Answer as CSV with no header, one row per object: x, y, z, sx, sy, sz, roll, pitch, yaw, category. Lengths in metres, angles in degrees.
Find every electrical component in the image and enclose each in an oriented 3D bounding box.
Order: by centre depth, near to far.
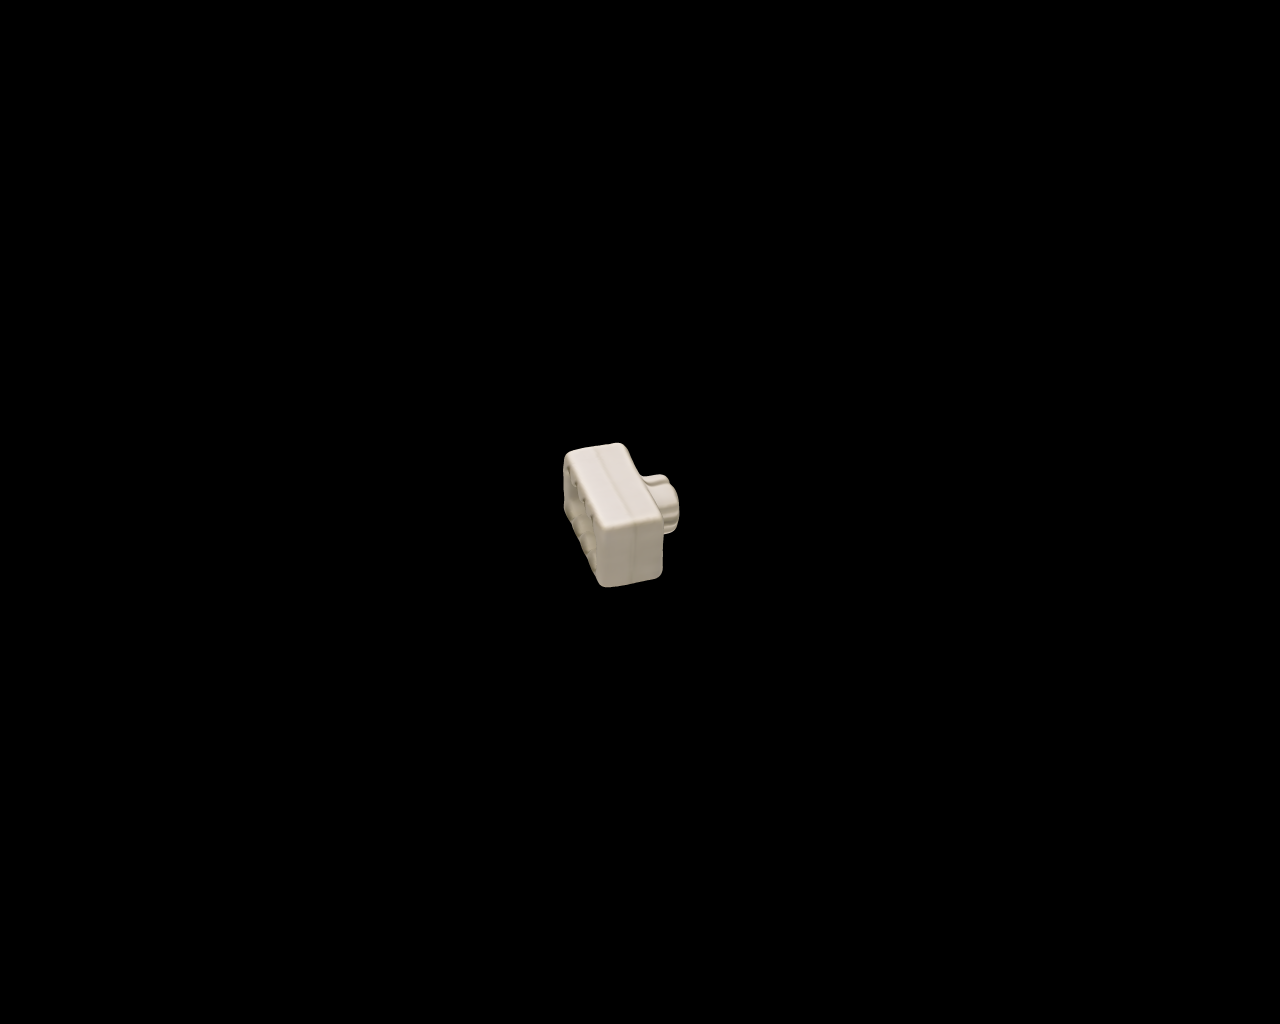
0.001,-0.003,0.650,0.076,0.047,0.083,-11,39,-14,electrical component
